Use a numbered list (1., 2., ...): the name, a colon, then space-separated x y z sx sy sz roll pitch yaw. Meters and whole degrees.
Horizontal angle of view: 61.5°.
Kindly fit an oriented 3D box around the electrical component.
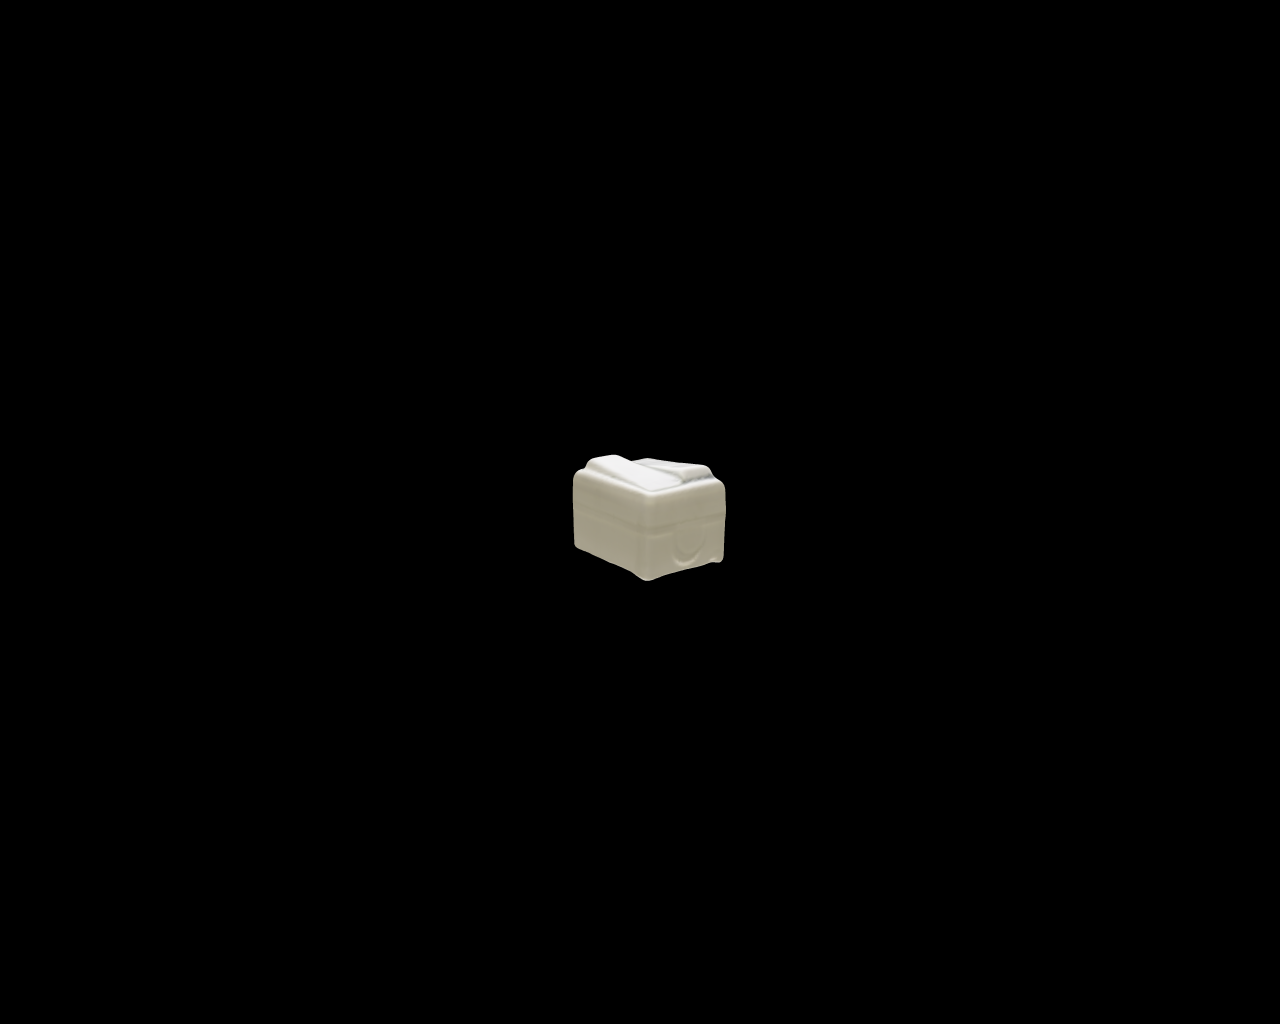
1. electrical component: 0.001 -0.003 0.650 0.062 0.061 0.096 -11 19 -34
